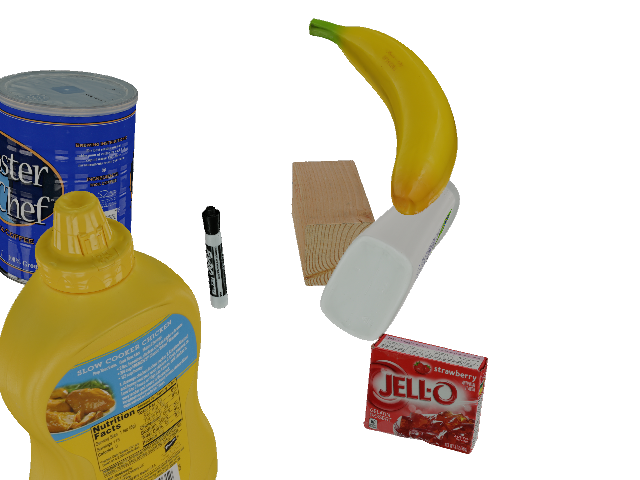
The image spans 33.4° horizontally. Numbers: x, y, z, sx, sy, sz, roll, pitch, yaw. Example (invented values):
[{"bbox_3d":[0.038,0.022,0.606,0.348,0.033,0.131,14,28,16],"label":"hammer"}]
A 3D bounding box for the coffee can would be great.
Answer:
[{"bbox_3d":[-0.191,-0.047,0.803,0.103,0.140,0.103,5,22,-2],"label":"coffee can"}]

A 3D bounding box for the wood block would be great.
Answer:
[{"bbox_3d":[0.014,-0.028,1.433,0.090,0.090,0.206,-2,27,-6],"label":"wood block"}]

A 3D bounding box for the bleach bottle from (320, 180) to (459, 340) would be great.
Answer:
[{"bbox_3d":[0.084,0.001,1.043,0.068,0.103,0.250,32,28,8],"label":"bleach bottle"}]

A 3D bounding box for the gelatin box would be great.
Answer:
[{"bbox_3d":[0.081,0.119,0.830,0.089,0.073,0.030,12,22,18],"label":"gelatin box"}]

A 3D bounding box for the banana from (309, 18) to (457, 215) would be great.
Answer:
[{"bbox_3d":[0.050,-0.082,0.680,0.069,0.037,0.198,-10,43,-12],"label":"banana"}]

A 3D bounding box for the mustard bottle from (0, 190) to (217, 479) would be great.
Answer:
[{"bbox_3d":[-0.098,0.062,0.492,0.096,0.192,0.058,-28,44,-32],"label":"mustard bottle"}]

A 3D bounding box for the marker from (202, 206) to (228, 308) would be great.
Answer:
[{"bbox_3d":[-0.112,0.018,1.131,0.020,0.121,0.020,-2,32,1],"label":"marker"}]
